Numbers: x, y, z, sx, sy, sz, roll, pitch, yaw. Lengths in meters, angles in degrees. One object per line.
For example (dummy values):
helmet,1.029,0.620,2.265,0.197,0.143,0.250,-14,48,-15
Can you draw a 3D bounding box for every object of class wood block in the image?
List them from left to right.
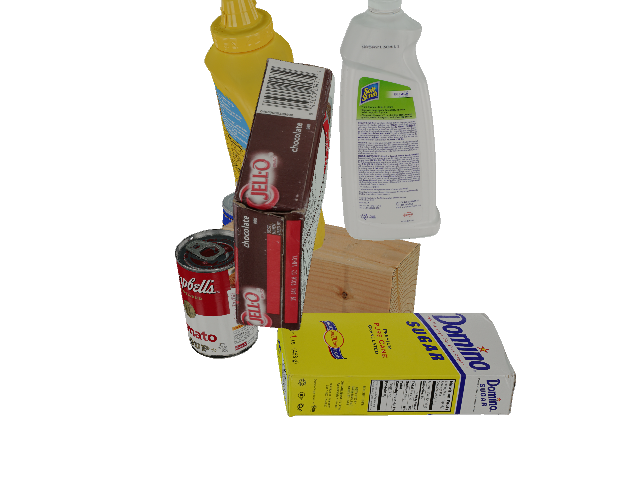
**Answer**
wood block,-0.005,0.037,1.175,0.206,0.091,0.090,13,25,21

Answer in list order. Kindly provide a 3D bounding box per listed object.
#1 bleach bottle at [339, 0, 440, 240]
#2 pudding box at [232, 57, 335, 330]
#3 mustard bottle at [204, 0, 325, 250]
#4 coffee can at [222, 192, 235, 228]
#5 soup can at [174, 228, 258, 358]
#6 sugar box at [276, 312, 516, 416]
bleach bottle,0.070,-0.123,1.038,0.102,0.251,0.068,-3,31,-4
pudding box,-0.019,-0.024,0.552,0.039,0.113,0.090,8,-43,3
mustard bottle,-0.042,-0.085,0.744,0.058,0.191,0.096,-19,39,-10
coffee can,-0.090,0.011,1.519,0.103,0.140,0.103,3,24,-2
soup can,-0.095,0.050,0.990,0.068,0.102,0.068,-3,33,2
sugar box,0.056,0.096,0.844,0.176,0.048,0.093,-2,29,-6
